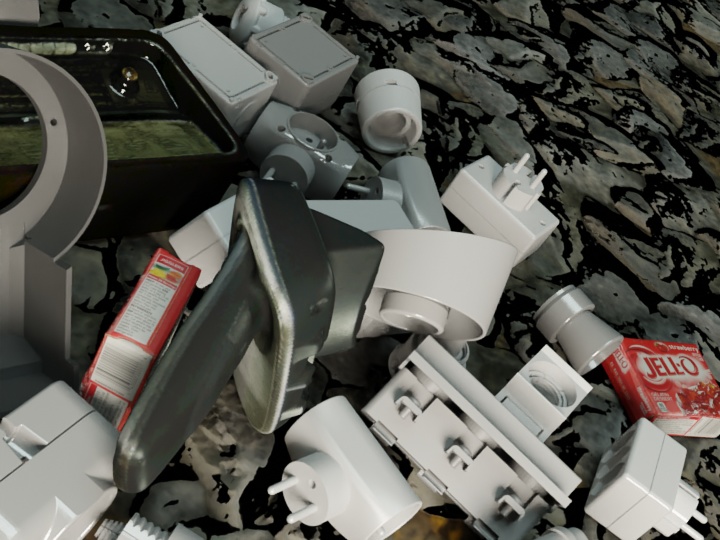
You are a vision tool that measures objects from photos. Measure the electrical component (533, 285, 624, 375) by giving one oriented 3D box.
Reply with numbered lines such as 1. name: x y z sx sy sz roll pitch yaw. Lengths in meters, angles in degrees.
1. electrical component: 0.164 0.045 0.811 0.045 0.045 0.055 -17 61 -45

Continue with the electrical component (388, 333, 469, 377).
1. electrical component: 0.051 0.055 0.705 0.048 0.062 0.048 21 39 -19

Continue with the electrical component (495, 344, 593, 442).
1. electrical component: 0.112 0.091 0.709 0.042 0.063 0.081 43 38 12

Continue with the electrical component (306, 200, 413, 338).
1. electrical component: 0.000 0.000 0.737 0.100 0.048 0.099 -3 51 -38

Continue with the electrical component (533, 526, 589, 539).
1. electrical component: 0.110 0.205 0.576 0.057 0.078 0.113 -10 55 -39

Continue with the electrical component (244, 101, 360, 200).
1. electrical component: -0.049 -0.077 0.786 0.077 0.044 0.079 32 38 -3

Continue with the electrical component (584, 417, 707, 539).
1. electrical component: 0.201 0.152 0.723 0.077 0.047 0.065 37 38 2

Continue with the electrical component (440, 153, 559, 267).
1. electrical component: 0.122 -0.061 0.868 0.083 0.075 0.047 45 39 13

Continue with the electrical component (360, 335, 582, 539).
1. electrical component: 0.062 0.105 0.643 0.121 0.078 0.063 44 81 5

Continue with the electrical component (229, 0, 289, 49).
1. electrical component: -0.075 -0.198 0.897 0.062 0.048 0.048 21 40 -28

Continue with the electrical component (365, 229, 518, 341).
1. electrical component: 0.040 0.003 0.649 0.099 0.099 0.064 22 73 -16

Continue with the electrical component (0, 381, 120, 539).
1. electrical component: -0.156 0.105 0.508 0.059 0.053 0.095 40 38 7

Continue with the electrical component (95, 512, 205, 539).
1. electrical component: -0.092 0.146 0.520 0.081 0.043 0.043 33 38 -1

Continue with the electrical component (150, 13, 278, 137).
1. electrical component: -0.121 -0.137 0.783 0.096 0.061 0.062 40 38 8

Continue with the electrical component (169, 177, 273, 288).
1. electrical component: -0.070 -0.008 0.694 0.066 0.047 0.076 -35 95 -45

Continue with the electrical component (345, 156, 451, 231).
1. electrical component: 0.026 -0.049 0.810 0.079 0.043 0.077 11 44 -27

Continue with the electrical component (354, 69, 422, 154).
1. electrical component: 0.024 -0.130 0.888 0.055 0.055 0.047 15 46 -23

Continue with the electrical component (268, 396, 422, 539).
1. electrical component: -0.017 0.119 0.602 0.079 0.044 0.077 -16 59 -45

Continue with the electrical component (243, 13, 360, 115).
1. electrical component: -0.051 -0.155 0.853 0.062 0.061 0.096 41 38 7
